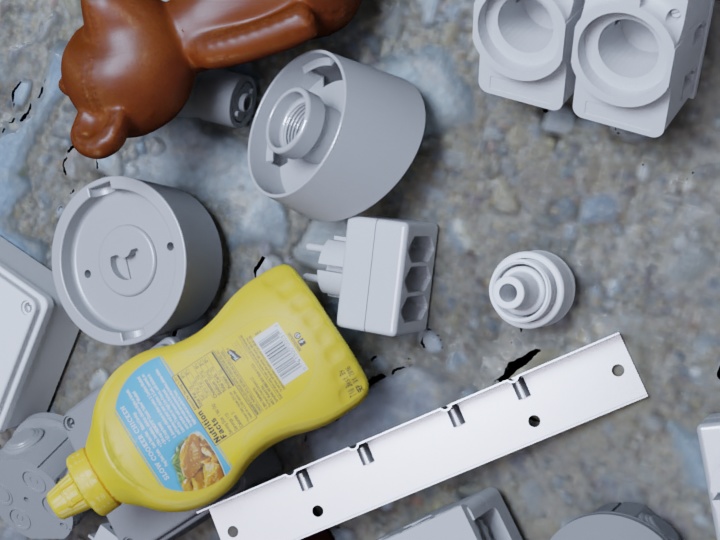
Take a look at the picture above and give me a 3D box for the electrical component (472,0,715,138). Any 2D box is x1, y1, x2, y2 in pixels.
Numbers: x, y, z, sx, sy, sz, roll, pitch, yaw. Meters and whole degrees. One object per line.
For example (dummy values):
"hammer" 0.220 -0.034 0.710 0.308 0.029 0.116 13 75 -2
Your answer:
"electrical component" 0.118 -0.165 0.521 0.105 0.060 0.186 20 134 25

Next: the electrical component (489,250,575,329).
"electrical component" 0.092 0.011 0.591 0.043 0.062 0.043 1 92 27

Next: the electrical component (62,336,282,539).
"electrical component" -0.125 0.114 0.707 0.109 0.056 0.108 -35 76 23

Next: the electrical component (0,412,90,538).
"electrical component" -0.216 0.143 0.745 0.080 0.051 0.080 12 122 19

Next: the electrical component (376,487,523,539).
"electrical component" 0.066 0.212 0.611 0.089 0.062 0.150 -31 78 24

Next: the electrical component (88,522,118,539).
"electrical component" -0.163 0.207 0.737 0.066 0.048 0.055 30 97 23

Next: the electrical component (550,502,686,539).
"electrical component" 0.140 0.166 0.578 0.080 0.051 0.080 1 92 27

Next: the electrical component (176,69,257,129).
"electrical component" -0.100 -0.115 0.696 0.065 0.044 0.044 16 99 21

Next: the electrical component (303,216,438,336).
"electrical component" 0.000 0.000 0.645 0.077 0.047 0.065 9 96 26

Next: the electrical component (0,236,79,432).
"electrical component" -0.265 0.043 0.775 0.109 0.056 0.108 31 105 23

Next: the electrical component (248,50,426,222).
"electrical component" -0.018 -0.078 0.631 0.099 0.064 0.099 -23 58 43

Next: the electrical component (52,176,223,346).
"electrical component" -0.141 -0.007 0.708 0.108 0.060 0.108 1 92 27

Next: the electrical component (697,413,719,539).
"electrical component" 0.196 0.107 0.533 0.047 0.077 0.065 -11 87 27
